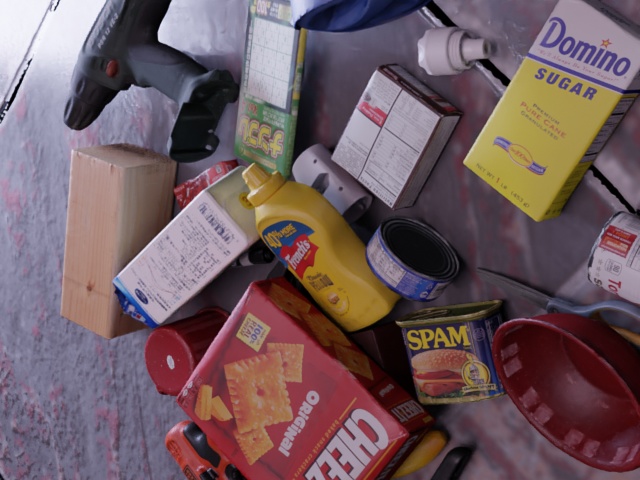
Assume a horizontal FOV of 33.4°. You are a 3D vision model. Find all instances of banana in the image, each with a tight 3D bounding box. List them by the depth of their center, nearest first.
[{"bbox_3d":[0.044,0.216,1.107,0.198,0.037,0.069,5,104,38],"label":"banana"}]

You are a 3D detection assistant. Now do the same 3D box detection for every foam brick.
[{"bbox_3d":[0.059,0.126,1.067,0.053,0.051,0.078,-19,87,40],"label":"foam brick"}]

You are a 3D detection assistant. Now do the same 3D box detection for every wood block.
[{"bbox_3d":[-0.238,-0.002,1.254,0.091,0.090,0.206,21,111,33],"label":"wood block"}]

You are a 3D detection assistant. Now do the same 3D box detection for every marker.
[{"bbox_3d":[-0.098,0.023,1.193,0.121,0.020,0.020,-9,94,39],"label":"marker"}]

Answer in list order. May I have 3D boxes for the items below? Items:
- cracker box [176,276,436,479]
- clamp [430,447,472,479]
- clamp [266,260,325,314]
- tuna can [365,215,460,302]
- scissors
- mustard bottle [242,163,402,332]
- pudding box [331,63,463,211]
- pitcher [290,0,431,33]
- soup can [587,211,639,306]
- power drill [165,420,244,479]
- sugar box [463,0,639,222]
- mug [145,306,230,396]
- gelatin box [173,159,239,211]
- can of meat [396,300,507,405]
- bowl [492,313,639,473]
[{"bbox_3d":[-0.021,0.166,1.041,0.214,0.072,0.164,43,113,21],"label":"cracker box"},{"bbox_3d":[0.107,0.313,1.076,0.210,0.036,0.164,-34,78,40],"label":"clamp"},{"bbox_3d":[-0.035,0.088,1.145,0.120,0.039,0.171,7,105,33],"label":"clamp"},{"bbox_3d":[0.086,0.018,1.002,0.086,0.085,0.034,47,125,22],"label":"tuna can"},{"bbox_3d":[0.223,0.078,0.946,0.202,0.016,0.096,11,129,53],"label":"scissors"},{"bbox_3d":[-0.007,0.002,1.044,0.191,0.058,0.096,49,147,-9],"label":"mustard bottle"},{"bbox_3d":[0.071,-0.098,1.021,0.090,0.039,0.114,41,123,24],"label":"pudding box"},{"bbox_3d":[0.023,-0.319,0.961,0.149,0.145,0.243,-13,87,-2],"label":"pitcher"},{"bbox_3d":[0.277,0.025,0.862,0.102,0.068,0.068,27,115,32],"label":"soup can"},{"bbox_3d":[-0.090,0.245,1.191,0.184,0.057,0.188,47,133,19],"label":"power drill"},{"bbox_3d":[0.205,-0.112,0.907,0.093,0.048,0.176,41,123,25],"label":"sugar box"},{"bbox_3d":[-0.150,0.137,1.217,0.093,0.081,0.117,51,125,18],"label":"mug"},{"bbox_3d":[-0.116,-0.040,1.187,0.089,0.030,0.073,-24,85,40],"label":"gelatin box"},{"bbox_3d":[0.130,0.106,1.005,0.102,0.057,0.084,-10,95,40],"label":"can of meat"},{"bbox_3d":[0.225,0.118,0.906,0.162,0.055,0.162,39,151,26],"label":"bowl"}]
